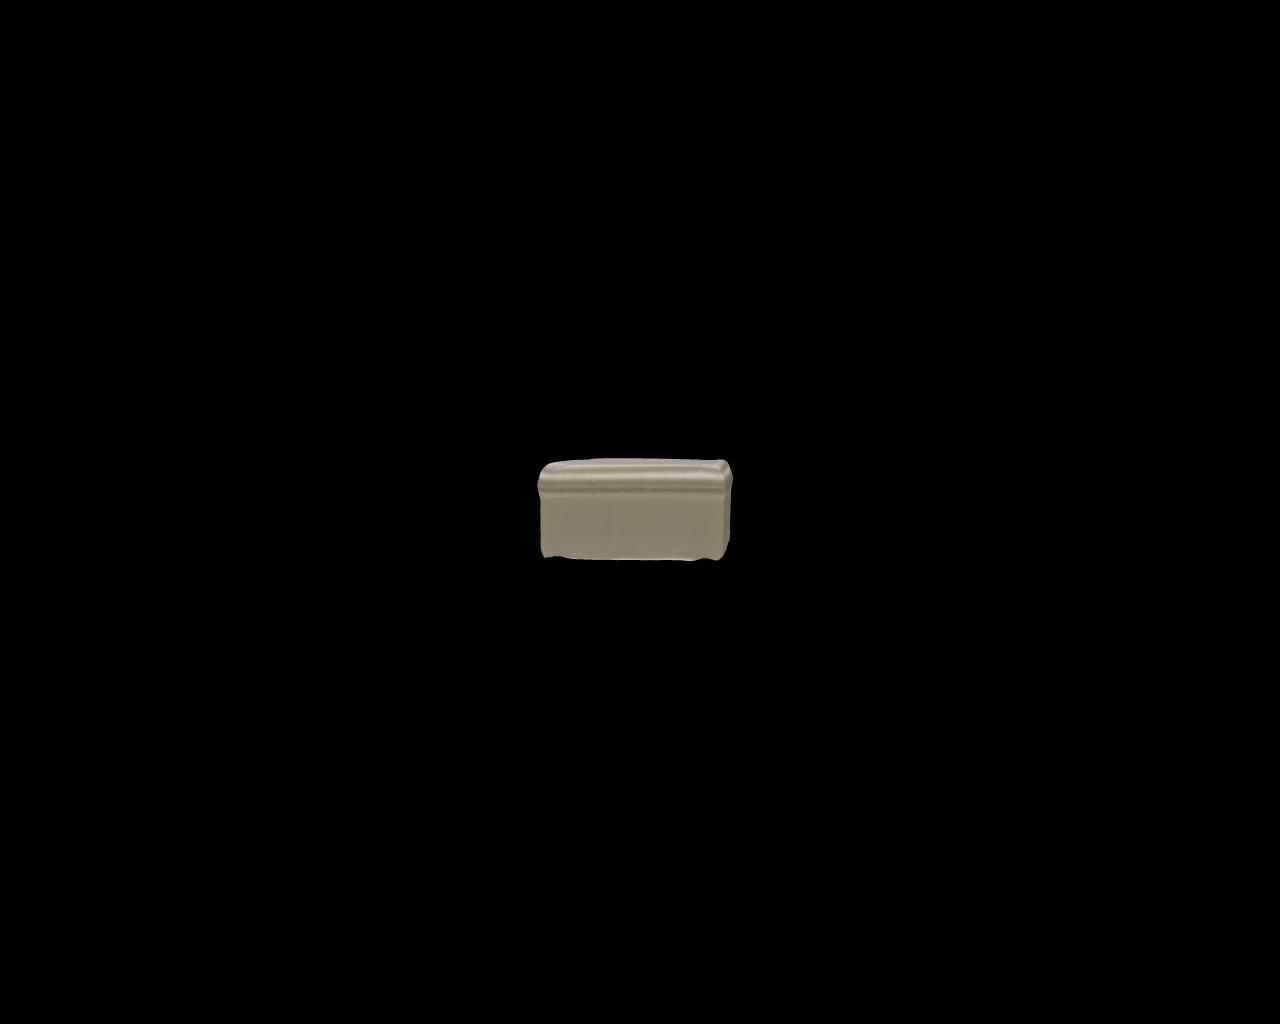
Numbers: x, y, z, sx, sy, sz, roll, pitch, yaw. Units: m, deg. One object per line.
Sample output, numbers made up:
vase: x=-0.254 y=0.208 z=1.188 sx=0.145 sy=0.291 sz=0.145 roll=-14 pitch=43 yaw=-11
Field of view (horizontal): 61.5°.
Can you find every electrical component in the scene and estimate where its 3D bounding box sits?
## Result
electrical component: x=0.001 y=-0.003 z=0.650 sx=0.109 sy=0.056 sz=0.109 roll=1 pitch=5 yaw=7
